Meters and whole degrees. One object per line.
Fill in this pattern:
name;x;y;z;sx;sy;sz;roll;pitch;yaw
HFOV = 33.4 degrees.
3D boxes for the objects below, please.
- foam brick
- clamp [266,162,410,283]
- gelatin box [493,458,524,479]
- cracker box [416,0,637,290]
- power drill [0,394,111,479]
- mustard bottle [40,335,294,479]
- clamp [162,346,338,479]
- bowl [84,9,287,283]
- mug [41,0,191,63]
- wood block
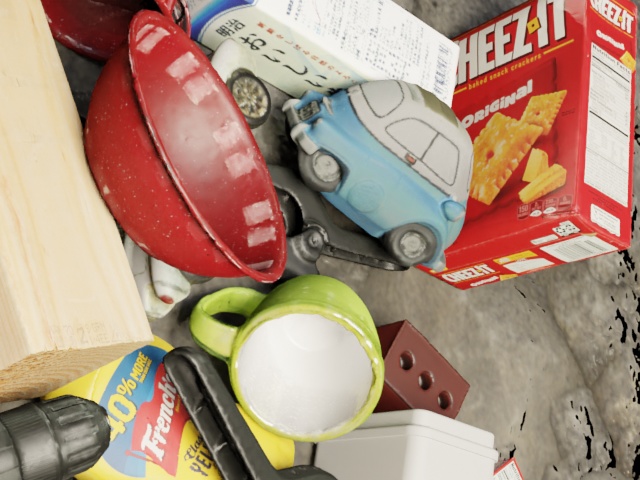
foam brick;0.060;0.105;0.774;0.078;0.051;0.053;46;53;-19
clamp;-0.005;0.001;0.763;0.171;0.039;0.120;56;48;-17
gelatin box;0.127;0.218;0.808;0.089;0.030;0.073;-25;91;-41
cracker box;0.160;-0.082;0.840;0.072;0.164;0.213;25;62;-34
power drill;-0.148;0.165;0.461;0.184;0.057;0.188;-16;62;-33
mustard bottle;-0.105;0.109;0.635;0.191;0.058;0.096;41;53;-22
clamp;-0.033;0.176;0.603;0.209;0.036;0.164;41;52;-38
bowl;-0.079;-0.041;0.582;0.162;0.055;0.162;58;15;-27
mug;-0.123;-0.167;0.693;0.117;0.093;0.081;42;48;-40
wood block;-0.174;-0.025;0.548;0.090;0.091;0.206;1;65;-60
